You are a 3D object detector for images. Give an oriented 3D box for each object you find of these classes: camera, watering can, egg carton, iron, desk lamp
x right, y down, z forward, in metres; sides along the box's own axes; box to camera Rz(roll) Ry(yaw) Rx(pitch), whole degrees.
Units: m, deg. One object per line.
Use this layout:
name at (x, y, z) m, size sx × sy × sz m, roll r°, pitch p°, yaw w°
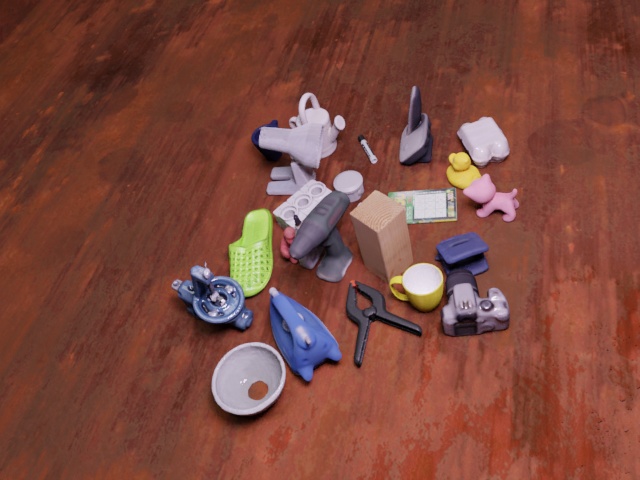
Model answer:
camera at (0.329, 0.125, 1.246) m, size 0.143 × 0.101 × 0.137 m, roll -8°, pitch 51°, yaw 10°
watering can at (-0.011, -0.338, 1.651) m, size 0.172 × 0.194 × 0.101 m, roll -6°, pitch 51°, yaw 12°
egg carton at (0.441, -0.265, 1.543) m, size 0.107 × 0.069 × 0.150 m, roll -19°, pitch 50°, yaw 1°
iron at (-0.064, 0.183, 1.288) m, size 0.119 × 0.142 × 0.257 m, roll -33°, pitch 51°, yaw -11°
desk lamp at (-0.072, -0.225, 1.567) m, size 0.202 × 0.214 × 0.118 m, roll -1°, pitch 52°, yaw 16°

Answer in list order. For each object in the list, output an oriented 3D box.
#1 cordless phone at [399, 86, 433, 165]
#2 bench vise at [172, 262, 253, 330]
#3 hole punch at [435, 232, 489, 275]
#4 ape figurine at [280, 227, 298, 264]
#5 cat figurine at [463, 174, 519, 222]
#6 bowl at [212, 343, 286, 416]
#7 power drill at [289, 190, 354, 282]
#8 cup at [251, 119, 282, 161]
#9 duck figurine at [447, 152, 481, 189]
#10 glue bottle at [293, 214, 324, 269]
cordless phone at (0.254, -0.310, 1.558) m, size 0.094 × 0.185 × 0.147 m, roll -3°, pitch 52°, yaw 14°
bench vise at (-0.277, 0.129, 1.341) m, size 0.207 × 0.220 × 0.121 m, roll 0°, pitch 53°, yaw 16°
hole punch at (0.327, 0.027, 1.331) m, size 0.108 × 0.091 × 0.101 m, roll -20°, pitch 50°, yaw 0°
ape figurine at (-0.070, 0.004, 1.465) m, size 0.078 × 0.092 × 0.076 m, roll -21°, pitch 50°, yaw 0°
cat figurine at (0.417, -0.110, 1.395) m, size 0.127 × 0.118 × 0.067 m, roll 8°, pitch 55°, yaw 22°
bowl at (-0.147, 0.314, 1.252) m, size 0.167 × 0.075 × 0.167 m, roll -8°, pitch 51°, yaw 10°
power drill at (0.013, 0.005, 1.363) m, size 0.075 × 0.209 × 0.230 m, roll 13°, pitch 57°, yaw 25°
cup at (-0.145, -0.295, 1.721) m, size 0.091 × 0.095 × 0.118 m, roll 8°, pitch 55°, yaw 22°
duck figurine at (0.373, -0.186, 1.490) m, size 0.077 × 0.086 × 0.104 m, roll -35°, pitch 51°, yaw -12°
glue bottle at (-0.037, -0.005, 1.409) m, size 0.037 × 0.173 × 0.078 m, roll 16°, pitch 59°, yaw 27°
